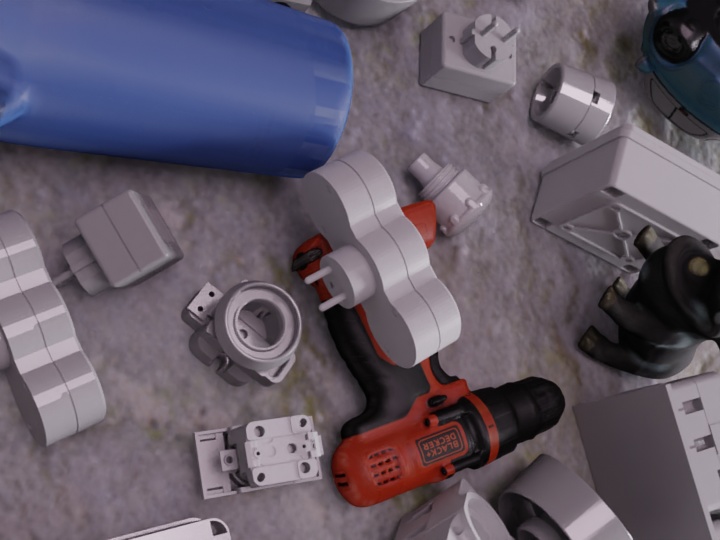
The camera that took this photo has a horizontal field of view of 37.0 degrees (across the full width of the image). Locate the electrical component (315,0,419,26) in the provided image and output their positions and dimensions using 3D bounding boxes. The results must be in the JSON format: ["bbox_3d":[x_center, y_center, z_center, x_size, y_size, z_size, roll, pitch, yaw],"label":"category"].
[{"bbox_3d":[0.003,-0.235,0.803,0.108,0.060,0.108,7,73,-24],"label":"electrical component"}]

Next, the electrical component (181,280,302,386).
[{"bbox_3d":[-0.072,0.039,0.691,0.078,0.057,0.058,41,62,-11],"label":"electrical component"}]

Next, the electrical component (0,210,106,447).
[{"bbox_3d":[-0.210,0.039,0.625,0.074,0.052,0.138,-23,87,-30],"label":"electrical component"}]

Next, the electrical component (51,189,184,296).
[{"bbox_3d":[-0.157,-0.009,0.663,0.077,0.066,0.047,-30,90,-1],"label":"electrical component"}]

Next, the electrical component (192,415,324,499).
[{"bbox_3d":[-0.059,0.115,0.672,0.081,0.064,0.042,-5,77,-27],"label":"electrical component"}]

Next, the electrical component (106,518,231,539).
[{"bbox_3d":[-0.129,0.192,0.619,0.113,0.057,0.078,-9,80,-28],"label":"electrical component"}]

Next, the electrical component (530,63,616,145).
[{"bbox_3d":[0.169,-0.134,0.861,0.047,0.055,0.055,20,68,-16],"label":"electrical component"}]

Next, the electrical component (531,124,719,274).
[{"bbox_3d":[0.207,-0.051,0.824,0.109,0.109,0.056,26,69,-18],"label":"electrical component"}]

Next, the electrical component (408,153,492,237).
[{"bbox_3d":[0.063,-0.059,0.793,0.062,0.048,0.048,44,61,0],"label":"electrical component"}]

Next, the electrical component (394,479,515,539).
[{"bbox_3d":[0.090,0.220,0.692,0.150,0.062,0.089,51,19,-5],"label":"electrical component"}]

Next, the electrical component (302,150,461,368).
[{"bbox_3d":[0.000,0.000,0.675,0.074,0.052,0.138,-28,91,-25],"label":"electrical component"}]

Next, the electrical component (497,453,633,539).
[{"bbox_3d":[0.143,0.175,0.737,0.064,0.099,0.099,-32,91,-23],"label":"electrical component"}]

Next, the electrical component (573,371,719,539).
[{"bbox_3d":[0.234,0.175,0.775,0.060,0.105,0.186,-10,80,-28],"label":"electrical component"}]

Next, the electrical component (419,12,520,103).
[{"bbox_3d":[0.092,-0.169,0.819,0.066,0.077,0.047,10,72,-23],"label":"electrical component"}]
